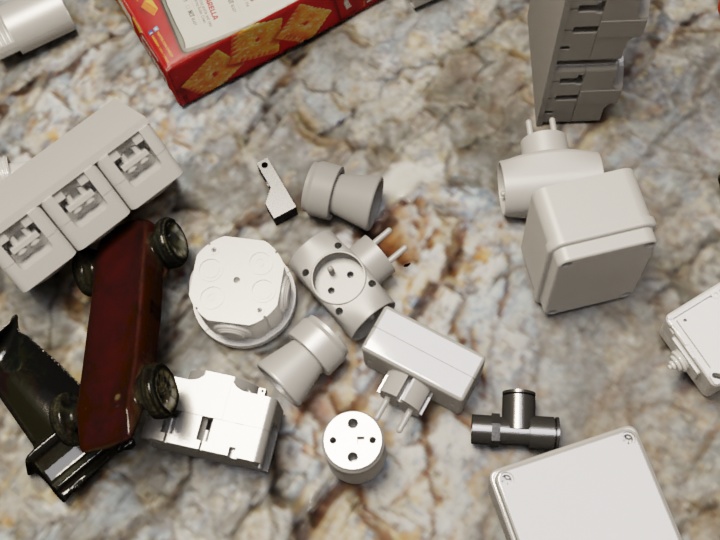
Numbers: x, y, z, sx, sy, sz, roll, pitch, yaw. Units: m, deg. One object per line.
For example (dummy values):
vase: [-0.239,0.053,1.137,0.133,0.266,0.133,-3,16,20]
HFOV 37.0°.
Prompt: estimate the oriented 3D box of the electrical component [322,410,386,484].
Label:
electrical component: [-0.004,0.127,0.772,0.045,0.055,0.045,-1,70,2]

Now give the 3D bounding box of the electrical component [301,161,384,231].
electrical component: [-0.014,-0.059,0.845,0.055,0.045,0.045,15,72,9]

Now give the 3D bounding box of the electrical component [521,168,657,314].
electrical component: [0.165,-0.018,0.786,0.078,0.113,0.057,-13,67,-2]

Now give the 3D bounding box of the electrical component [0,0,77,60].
electrical component: [-0.288,-0.207,0.912,0.081,0.043,0.043,-27,71,-7]

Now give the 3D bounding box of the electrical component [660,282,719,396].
electrical component: [0.266,0.048,0.789,0.096,0.061,0.061,-32,72,0]

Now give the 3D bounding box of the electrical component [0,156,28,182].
electrical component: [-0.291,-0.073,0.865,0.062,0.048,0.048,-15,70,-10]

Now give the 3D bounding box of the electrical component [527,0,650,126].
electrical component: [0.169,-0.200,0.812,0.060,0.186,0.105,-2,70,2]

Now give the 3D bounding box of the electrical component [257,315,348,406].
electrical component: [-0.042,0.067,0.801,0.045,0.045,0.055,42,77,15]

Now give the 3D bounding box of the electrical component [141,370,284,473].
electrical component: [-0.106,0.108,0.787,0.089,0.050,0.055,11,71,7]

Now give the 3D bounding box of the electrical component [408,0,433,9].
electrical component: [0.047,-0.291,0.908,0.057,0.078,0.113,-25,71,-3]

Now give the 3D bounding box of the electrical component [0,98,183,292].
electrical component: [-0.220,-0.057,0.829,0.150,0.061,0.089,-39,31,-11]

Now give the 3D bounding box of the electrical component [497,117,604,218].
electrical component: [0.147,-0.084,0.846,0.077,0.044,0.079,-5,70,1]

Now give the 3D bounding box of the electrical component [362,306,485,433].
electrical component: [0.038,0.082,0.791,0.083,0.047,0.075,27,74,12]

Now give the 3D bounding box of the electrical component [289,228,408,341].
electrical component: [0.000,0.000,0.822,0.079,0.044,0.077,-40,73,-6]

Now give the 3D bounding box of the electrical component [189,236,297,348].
electrical component: [-0.090,0.016,0.819,0.080,0.051,0.080,-1,70,2]

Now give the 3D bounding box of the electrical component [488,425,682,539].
electrical component: [0.157,0.178,0.746,0.109,0.056,0.108,-18,70,-4]
